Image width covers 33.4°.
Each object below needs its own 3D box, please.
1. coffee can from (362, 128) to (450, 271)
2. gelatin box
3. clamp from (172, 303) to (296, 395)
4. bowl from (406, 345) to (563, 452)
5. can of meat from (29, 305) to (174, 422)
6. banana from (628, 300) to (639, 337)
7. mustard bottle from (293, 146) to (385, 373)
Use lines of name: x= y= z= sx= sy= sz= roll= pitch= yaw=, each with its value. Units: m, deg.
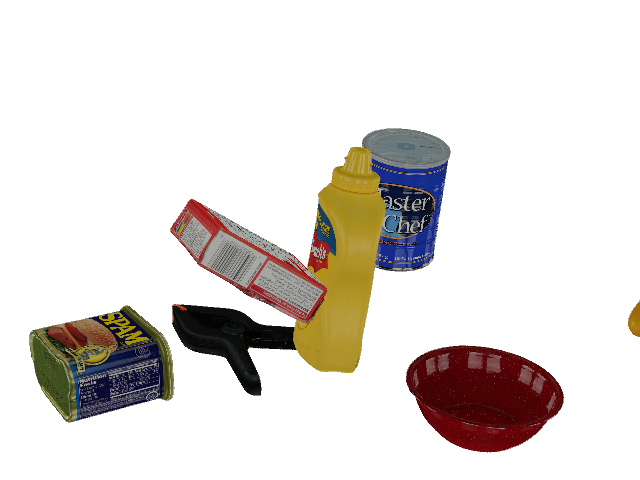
coffee can: x=0.093 y=-0.049 z=1.264 sx=0.103 sy=0.140 sz=0.103 roll=4 pitch=28 yaw=-2
gelatin box: x=-0.047 y=0.013 z=0.690 sx=0.089 sy=0.030 sz=0.073 roll=31 pitch=4 yaw=-27
clamp: x=-0.102 y=0.120 z=1.262 sx=0.210 sy=0.036 sz=0.164 roll=14 pitch=23 yaw=27
bowl: x=0.167 y=0.171 z=1.107 sx=0.162 sy=0.055 sz=0.162 roll=3 pitch=24 yaw=-2
can of meat: x=-0.176 y=0.098 z=0.850 sx=0.083 sy=0.057 sz=0.102 roll=-12 pitch=22 yaw=-29
banana: x=0.295 y=0.031 z=0.702 sx=0.198 sy=0.037 sz=0.069 roll=-2 pitch=33 yaw=1
mustard bottle: x=0.019 y=0.012 z=0.933 sx=0.058 sy=0.192 sz=0.096 roll=6 pitch=19 yaw=-13
